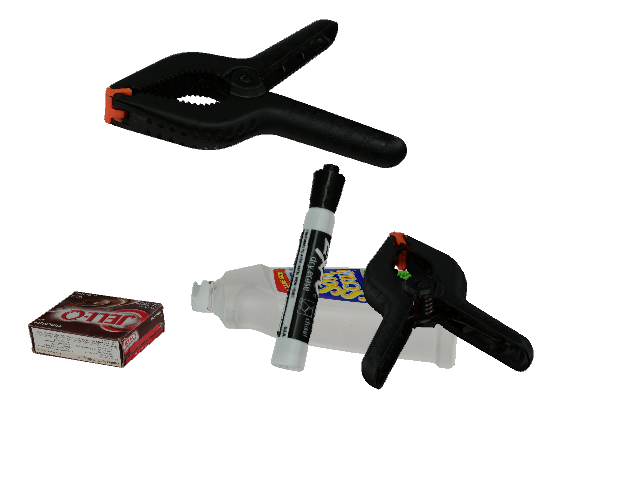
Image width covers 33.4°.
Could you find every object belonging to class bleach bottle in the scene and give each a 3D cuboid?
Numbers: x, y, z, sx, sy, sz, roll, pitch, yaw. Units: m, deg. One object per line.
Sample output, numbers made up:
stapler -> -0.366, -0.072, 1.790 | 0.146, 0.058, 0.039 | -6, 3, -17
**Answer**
bleach bottle -> 0.002, 0.065, 1.008 | 0.251, 0.068, 0.102 | 3, 28, 5

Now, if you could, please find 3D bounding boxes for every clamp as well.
clamp -> 0.086, 0.049, 0.790 | 0.120, 0.039, 0.171 | 4, 34, -4
clamp -> -0.048, -0.099, 0.774 | 0.209, 0.036, 0.165 | -12, 48, -24

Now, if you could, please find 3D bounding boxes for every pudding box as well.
pudding box -> -0.234, 0.092, 1.121 | 0.114, 0.039, 0.090 | 4, 21, 21

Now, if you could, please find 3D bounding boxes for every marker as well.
marker -> -0.006, 0.014, 0.609 | 0.020, 0.121, 0.020 | 12, -14, 3
